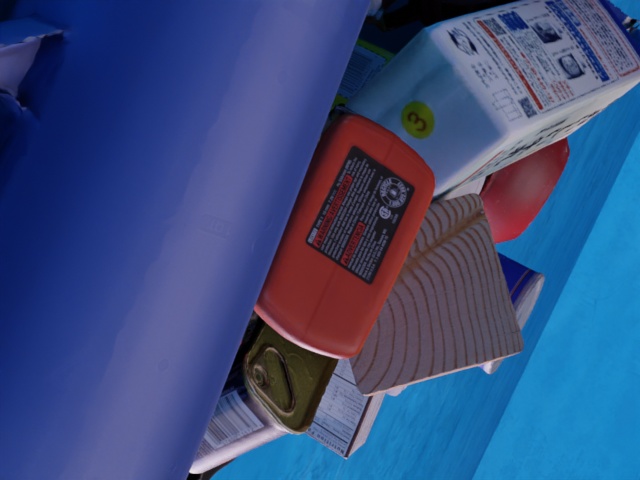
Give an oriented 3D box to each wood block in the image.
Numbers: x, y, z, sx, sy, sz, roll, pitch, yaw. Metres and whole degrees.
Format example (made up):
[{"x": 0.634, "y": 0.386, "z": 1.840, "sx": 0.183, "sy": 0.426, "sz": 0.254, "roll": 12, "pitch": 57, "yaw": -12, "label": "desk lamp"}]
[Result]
[{"x": 0.057, "y": 0.042, "z": 0.655, "sx": 0.206, "sy": 0.091, "sz": 0.090, "roll": 67, "pitch": 9, "yaw": -81, "label": "wood block"}]

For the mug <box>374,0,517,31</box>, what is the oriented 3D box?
[{"x": 0.081, "y": -0.166, "z": 0.654, "sx": 0.117, "sy": 0.093, "sz": 0.081, "roll": -35, "pitch": 167, "yaw": 1, "label": "mug"}]

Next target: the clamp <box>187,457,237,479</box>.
[{"x": -0.080, "y": 0.126, "z": 0.713, "sx": 0.209, "sy": 0.036, "sz": 0.165, "roll": -50, "pitch": 153, "yaw": -41, "label": "clamp"}]

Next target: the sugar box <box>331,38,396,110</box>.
[{"x": 0.022, "y": -0.056, "z": 0.712, "sx": 0.093, "sy": 0.048, "sz": 0.176, "roll": -58, "pitch": 166, "yaw": -9, "label": "sugar box"}]

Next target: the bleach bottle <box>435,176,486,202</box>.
[{"x": 0.101, "y": -0.095, "z": 0.736, "sx": 0.250, "sy": 0.068, "sz": 0.102, "roll": -58, "pitch": 154, "yaw": -55, "label": "bleach bottle"}]

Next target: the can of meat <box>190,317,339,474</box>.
[{"x": -0.044, "y": 0.084, "z": 0.638, "sx": 0.084, "sy": 0.057, "sz": 0.102, "roll": -30, "pitch": -162, "yaw": 30, "label": "can of meat"}]

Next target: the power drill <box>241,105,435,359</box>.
[{"x": -0.033, "y": 0.023, "z": 0.514, "sx": 0.188, "sy": 0.057, "sz": 0.184, "roll": -18, "pitch": -136, "yaw": 62, "label": "power drill"}]

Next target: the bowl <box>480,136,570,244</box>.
[{"x": 0.165, "y": -0.053, "z": 0.913, "sx": 0.162, "sy": 0.055, "sz": 0.162, "roll": -60, "pitch": 180, "yaw": 0, "label": "bowl"}]

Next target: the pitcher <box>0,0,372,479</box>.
[{"x": -0.078, "y": -0.016, "z": 0.368, "sx": 0.149, "sy": 0.145, "sz": 0.243, "roll": -136, "pitch": -110, "yaw": -80, "label": "pitcher"}]

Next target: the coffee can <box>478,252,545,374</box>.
[{"x": 0.120, "y": 0.045, "z": 0.983, "sx": 0.102, "sy": 0.140, "sz": 0.103, "roll": -52, "pitch": 160, "yaw": -27, "label": "coffee can"}]

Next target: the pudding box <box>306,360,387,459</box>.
[{"x": 0.009, "y": 0.103, "z": 0.842, "sx": 0.039, "sy": 0.090, "sz": 0.114, "roll": -31, "pitch": 145, "yaw": -57, "label": "pudding box"}]
